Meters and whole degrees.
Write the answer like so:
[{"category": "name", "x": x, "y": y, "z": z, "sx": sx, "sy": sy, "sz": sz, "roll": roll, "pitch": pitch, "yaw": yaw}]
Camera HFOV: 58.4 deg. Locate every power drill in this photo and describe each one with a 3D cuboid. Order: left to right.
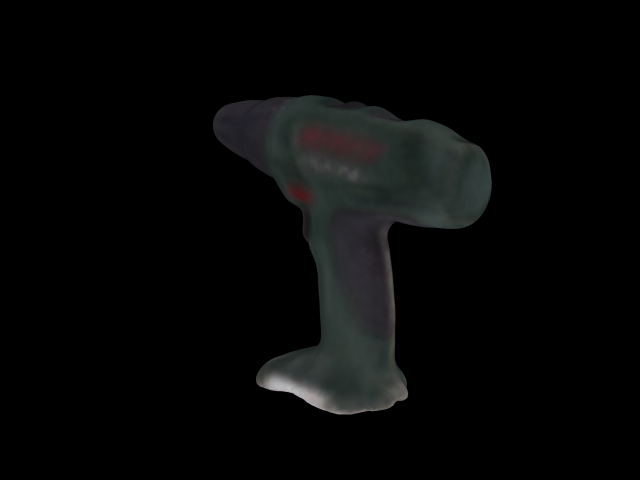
[{"category": "power drill", "x": 0.004, "y": 0.001, "z": 0.400, "sx": 0.228, "sy": 0.208, "sz": 0.076, "roll": 5, "pitch": 8, "yaw": 40}]
